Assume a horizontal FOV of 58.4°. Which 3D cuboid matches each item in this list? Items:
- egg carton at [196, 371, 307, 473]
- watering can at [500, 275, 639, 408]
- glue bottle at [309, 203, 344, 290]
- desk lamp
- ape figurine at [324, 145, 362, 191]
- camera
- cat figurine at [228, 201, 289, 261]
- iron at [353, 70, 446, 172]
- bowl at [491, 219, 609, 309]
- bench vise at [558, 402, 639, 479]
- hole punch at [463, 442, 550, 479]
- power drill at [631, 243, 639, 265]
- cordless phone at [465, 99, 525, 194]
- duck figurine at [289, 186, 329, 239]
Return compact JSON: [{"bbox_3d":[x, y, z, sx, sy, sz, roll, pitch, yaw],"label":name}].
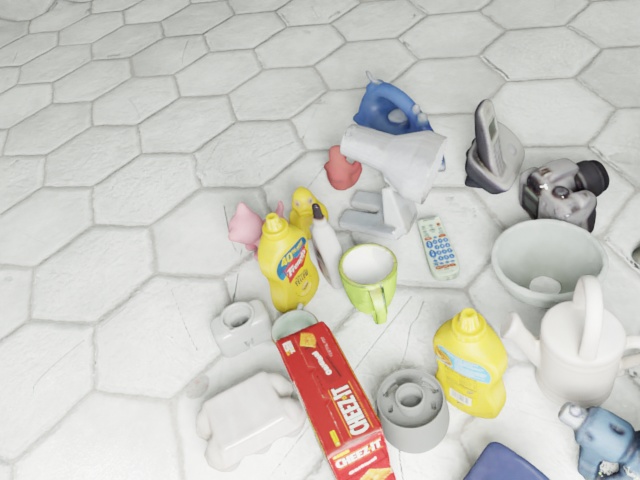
[{"bbox_3d":[-0.098,0.254,0.807,0.150,0.069,0.107,-27,45,-12],"label":"egg carton"},{"bbox_3d":[0.324,0.127,0.729,0.173,0.194,0.101,-13,44,3],"label":"watering can"},{"bbox_3d":[0.009,0.003,0.955,0.037,0.173,0.078,-28,45,-13],"label":"glue bottle"},{"bbox_3d":[0.121,-0.104,1.003,0.202,0.214,0.118,12,50,26],"label":"desk lamp"},{"bbox_3d":[0.042,-0.153,1.163,0.077,0.092,0.076,12,50,26],"label":"ape figurine"},{"bbox_3d":[0.432,-0.086,0.982,0.137,0.101,0.143,-22,44,-7],"label":"camera"},{"bbox_3d":[-0.114,-0.026,1.058,0.128,0.118,0.067,-31,46,-15],"label":"cat figurine"},{"bbox_3d":[0.172,-0.254,1.193,0.119,0.142,0.257,-31,46,-16],"label":"iron"},{"bbox_3d":[0.350,0.049,0.887,0.167,0.075,0.167,-8,44,8],"label":"bowl"},{"bbox_3d":[0.363,0.223,0.602,0.207,0.220,0.121,4,47,19],"label":"bench vise"},{"bbox_3d":[0.213,0.306,0.653,0.101,0.091,0.108,-38,48,-22],"label":"hole punch"},{"bbox_3d":[0.527,-0.050,0.841,0.230,0.209,0.075,-40,49,-24],"label":"power drill"},{"bbox_3d":[0.323,-0.193,1.058,0.093,0.185,0.148,12,50,26],"label":"cordless phone"},{"bbox_3d":[-0.028,-0.065,1.097,0.077,0.086,0.104,-13,44,2],"label":"duck figurine"}]
